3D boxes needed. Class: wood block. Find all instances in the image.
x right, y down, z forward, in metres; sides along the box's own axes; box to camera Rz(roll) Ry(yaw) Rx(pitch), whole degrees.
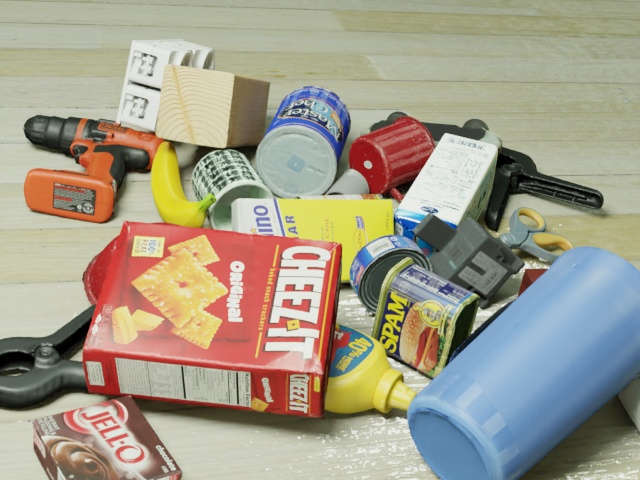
[{"bbox_3d":[-0.132,-0.169,1.365,0.090,0.091,0.206,10,8,9],"label":"wood block"}]

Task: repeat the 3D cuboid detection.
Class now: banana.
[{"bbox_3d":[-0.168,-0.055,1.267,0.037,0.069,0.198,35,6,-35],"label":"banana"}]

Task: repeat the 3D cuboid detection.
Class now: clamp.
[{"bbox_3d":[0.250,-0.077,1.422,0.164,0.036,0.210,-15,34,-22],"label":"clamp"},{"bbox_3d":[-0.253,0.109,0.995,0.171,0.039,0.120,-3,33,-24],"label":"clamp"}]

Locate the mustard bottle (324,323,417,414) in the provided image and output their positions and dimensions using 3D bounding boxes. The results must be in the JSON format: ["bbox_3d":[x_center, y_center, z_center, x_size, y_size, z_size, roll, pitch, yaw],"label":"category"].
[{"bbox_3d":[0.005,0.117,1.022,0.192,0.058,0.096,23,36,23],"label":"mustard bottle"}]

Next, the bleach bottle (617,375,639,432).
[{"bbox_3d":[0.329,0.130,1.071,0.102,0.068,0.251,-1,29,-15],"label":"bleach bottle"}]

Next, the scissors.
[{"bbox_3d":[0.219,-0.011,1.267,0.201,0.016,0.096,9,39,-31],"label":"scissors"}]

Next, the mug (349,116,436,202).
[{"bbox_3d":[0.097,-0.096,1.383,0.081,0.093,0.117,-22,77,-33],"label":"mug"}]

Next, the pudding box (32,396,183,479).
[{"bbox_3d":[-0.179,0.183,0.888,0.089,0.039,0.114,-12,36,-30],"label":"pudding box"}]

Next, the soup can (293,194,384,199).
[{"bbox_3d":[0.021,-0.019,1.243,0.102,0.068,0.068,-2,32,-14],"label":"soup can"}]

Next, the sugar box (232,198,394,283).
[{"bbox_3d":[-0.008,0.002,1.175,0.176,0.093,0.048,-1,-6,-15],"label":"sugar box"}]

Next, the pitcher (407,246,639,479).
[{"bbox_3d":[0.188,0.120,0.968,0.242,0.149,0.145,-34,69,-30],"label":"pitcher"}]

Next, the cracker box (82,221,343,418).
[{"bbox_3d":[-0.093,0.067,0.977,0.214,0.072,0.164,5,45,4],"label":"cracker box"}]

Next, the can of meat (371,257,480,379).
[{"bbox_3d":[0.104,0.081,1.063,0.084,0.102,0.057,27,35,25],"label":"can of meat"}]

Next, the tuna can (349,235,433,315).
[{"bbox_3d":[0.075,0.038,1.143,0.086,0.086,0.034,-4,32,-20],"label":"tuna can"}]

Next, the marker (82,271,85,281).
[{"bbox_3d":[-0.212,0.022,1.169,0.020,0.020,0.120,26,36,28],"label":"marker"}]

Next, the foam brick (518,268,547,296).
[{"bbox_3d":[0.252,0.072,1.158,0.051,0.053,0.078,2,32,-10],"label":"foam brick"}]

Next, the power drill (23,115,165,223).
[{"bbox_3d":[-0.296,-0.096,1.309,0.184,0.057,0.187,9,31,2],"label":"power drill"}]

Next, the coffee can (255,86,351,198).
[{"bbox_3d":[-0.019,-0.127,1.379,0.103,0.103,0.140,11,31,5],"label":"coffee can"}]

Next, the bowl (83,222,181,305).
[{"bbox_3d":[-0.162,0.030,1.111,0.162,0.055,0.162,10,36,-8],"label":"bowl"}]
